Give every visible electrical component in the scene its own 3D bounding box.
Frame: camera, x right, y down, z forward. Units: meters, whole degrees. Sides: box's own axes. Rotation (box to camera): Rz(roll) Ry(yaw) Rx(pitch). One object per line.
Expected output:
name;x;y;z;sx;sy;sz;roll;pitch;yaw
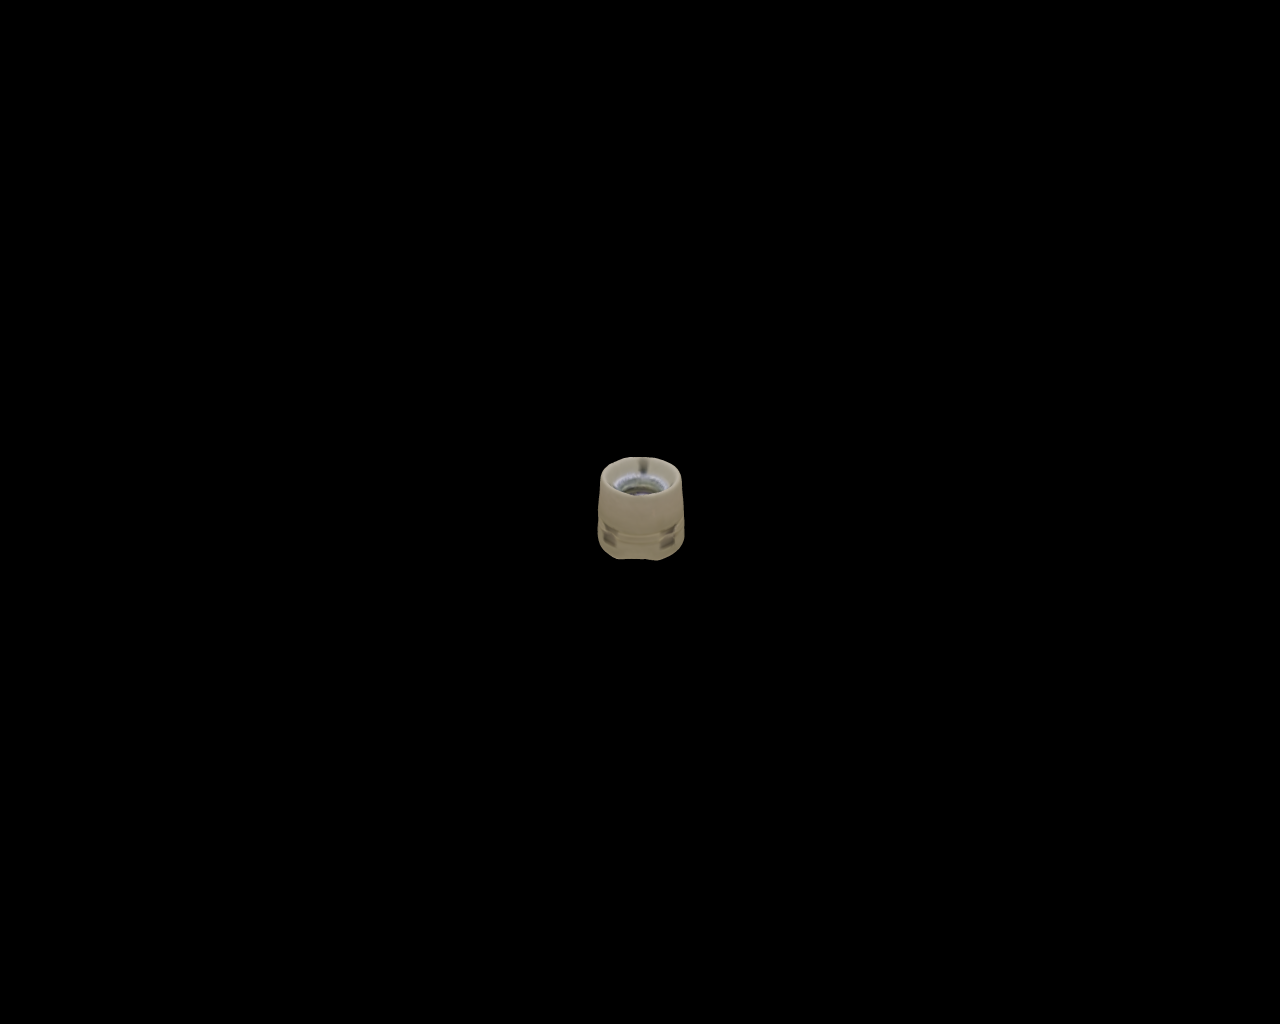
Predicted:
electrical component;0.001;-0.003;0.650;0.055;0.047;0.055;0;33;0
